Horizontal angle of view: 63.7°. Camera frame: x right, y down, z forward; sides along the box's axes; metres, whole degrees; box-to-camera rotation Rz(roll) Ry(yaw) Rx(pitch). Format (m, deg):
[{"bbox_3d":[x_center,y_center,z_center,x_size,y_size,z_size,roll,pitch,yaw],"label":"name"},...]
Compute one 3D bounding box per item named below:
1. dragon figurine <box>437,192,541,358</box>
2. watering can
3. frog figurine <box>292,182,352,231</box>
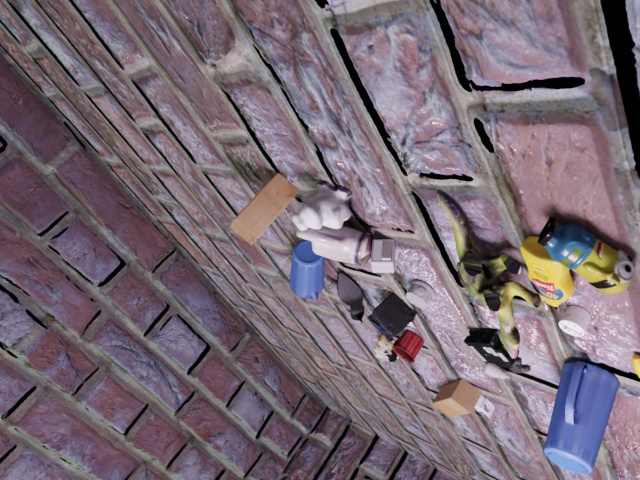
[{"bbox_3d":[0.367,0.085,1.215,0.414,0.123,0.240,61,171,11],"label":"dragon figurine"},{"bbox_3d":[0.054,0.009,1.544,0.225,0.104,0.346,15,179,13],"label":"watering can"},{"bbox_3d":[0.004,-0.071,1.415,0.138,0.162,0.120,30,156,18],"label":"frog figurine"}]
